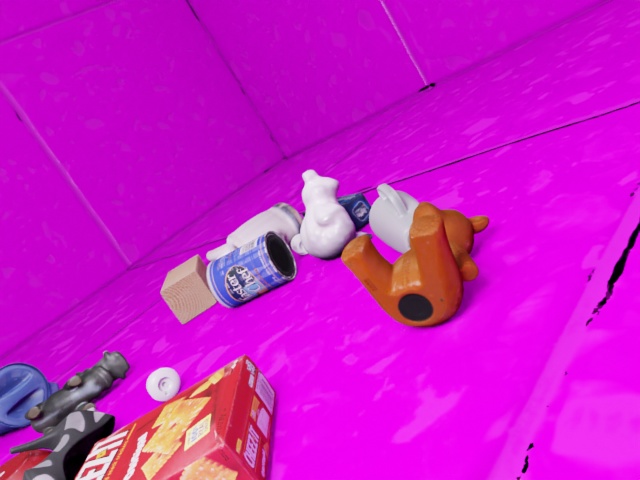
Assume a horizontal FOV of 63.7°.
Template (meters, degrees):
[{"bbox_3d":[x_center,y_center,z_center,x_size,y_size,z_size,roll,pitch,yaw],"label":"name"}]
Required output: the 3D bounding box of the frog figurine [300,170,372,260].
[{"bbox_3d":[0.003,-0.048,0.949,0.123,0.158,0.138,-35,13,-7],"label":"frog figurine"}]

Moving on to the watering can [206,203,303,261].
[{"bbox_3d":[-0.162,0.001,1.241,0.226,0.103,0.348,-35,16,-19],"label":"watering can"}]
